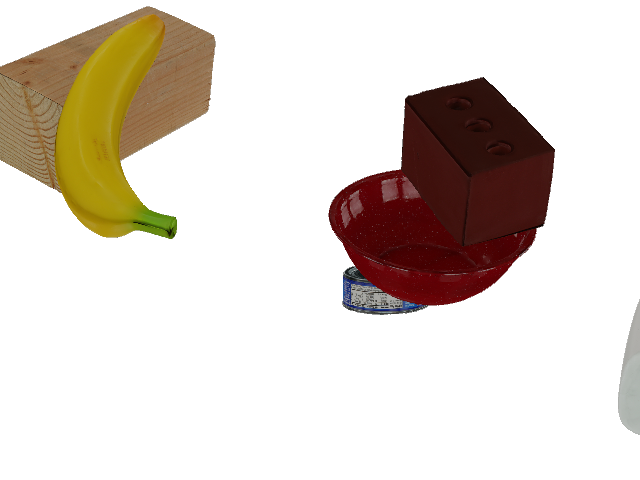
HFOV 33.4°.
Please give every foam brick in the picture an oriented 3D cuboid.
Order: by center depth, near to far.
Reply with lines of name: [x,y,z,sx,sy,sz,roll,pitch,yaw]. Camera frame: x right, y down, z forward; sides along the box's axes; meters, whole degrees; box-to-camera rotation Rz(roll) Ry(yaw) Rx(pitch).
foam brick: [0.084,-0.044,0.586,0.053,0.051,0.078,-16,44,-18]

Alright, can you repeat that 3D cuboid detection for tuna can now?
tuna can: [0.064,0.046,1.052,0.086,0.034,0.086,-1,11,0]

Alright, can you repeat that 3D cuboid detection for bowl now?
bowl: [0.085,0.004,0.844,0.162,0.055,0.162,1,32,-1]

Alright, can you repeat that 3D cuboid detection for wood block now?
wood block: [-0.199,-0.138,1.001,0.090,0.091,0.205,27,39,22]

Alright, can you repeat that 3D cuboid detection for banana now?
banana: [-0.124,-0.067,0.642,0.069,0.198,0.037,-3,-41,-8]

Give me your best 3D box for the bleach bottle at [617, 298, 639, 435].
bleach bottle: [0.275,0.062,0.756,0.103,0.068,0.250,11,22,20]
